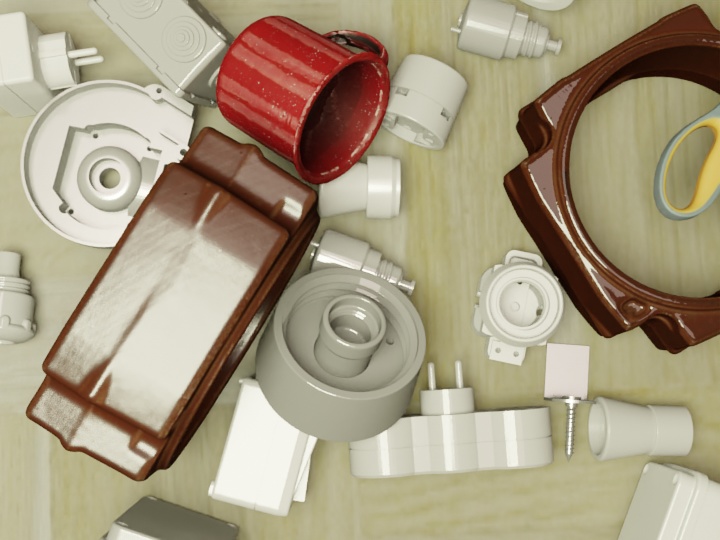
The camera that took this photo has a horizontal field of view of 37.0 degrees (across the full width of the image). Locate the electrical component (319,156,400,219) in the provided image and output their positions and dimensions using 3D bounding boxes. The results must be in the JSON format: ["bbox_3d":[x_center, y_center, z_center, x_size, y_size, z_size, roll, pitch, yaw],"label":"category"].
[{"bbox_3d":[-0.001,-0.058,0.751,0.055,0.045,0.045,1,85,-1],"label":"electrical component"}]

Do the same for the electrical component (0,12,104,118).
[{"bbox_3d":[-0.215,-0.141,0.735,0.076,0.083,0.047,-9,85,-2],"label":"electrical component"}]

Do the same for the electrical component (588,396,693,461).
[{"bbox_3d":[0.195,0.110,0.741,0.065,0.044,0.044,2,85,-5],"label":"electrical component"}]

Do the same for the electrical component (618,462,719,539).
[{"bbox_3d":[0.210,0.190,0.714,0.057,0.078,0.113,22,85,-2],"label":"electrical component"}]

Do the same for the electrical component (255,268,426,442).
[{"bbox_3d":[-0.009,0.048,0.689,0.108,0.060,0.108,8,53,-10],"label":"electrical component"}]

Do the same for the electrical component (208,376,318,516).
[{"bbox_3d":[-0.057,0.112,0.725,0.061,0.061,0.096,15,85,0],"label":"electrical component"}]

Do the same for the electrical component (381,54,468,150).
[{"bbox_3d":[0.044,-0.118,0.753,0.055,0.055,0.047,26,82,1],"label":"electrical component"}]

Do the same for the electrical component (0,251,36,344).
[{"bbox_3d":[-0.246,0.019,0.740,0.048,0.048,0.062,3,77,-1],"label":"electrical component"}]

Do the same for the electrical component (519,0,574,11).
[{"bbox_3d":[0.125,-0.240,0.741,0.108,0.108,0.060,42,79,3],"label":"electrical component"}]

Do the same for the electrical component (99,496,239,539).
[{"bbox_3d":[-0.125,0.191,0.691,0.078,0.113,0.057,19,88,1],"label":"electrical component"}]

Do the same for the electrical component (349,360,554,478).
[{"bbox_3d":[0.060,0.099,0.733,0.138,0.052,0.073,-4,85,-1],"label":"electrical component"}]

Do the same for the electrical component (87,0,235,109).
[{"bbox_3d":[-0.125,-0.161,0.732,0.048,0.100,0.099,-45,87,8],"label":"electrical component"}]

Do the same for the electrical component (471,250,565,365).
[{"bbox_3d":[0.108,0.025,0.738,0.058,0.057,0.078,12,85,0],"label":"electrical component"}]

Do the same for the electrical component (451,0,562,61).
[{"bbox_3d":[0.104,-0.168,0.765,0.078,0.040,0.040,16,85,0],"label":"electrical component"}]

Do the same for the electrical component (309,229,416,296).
[{"bbox_3d":[0.000,0.000,0.747,0.078,0.040,0.040,19,85,0],"label":"electrical component"}]
